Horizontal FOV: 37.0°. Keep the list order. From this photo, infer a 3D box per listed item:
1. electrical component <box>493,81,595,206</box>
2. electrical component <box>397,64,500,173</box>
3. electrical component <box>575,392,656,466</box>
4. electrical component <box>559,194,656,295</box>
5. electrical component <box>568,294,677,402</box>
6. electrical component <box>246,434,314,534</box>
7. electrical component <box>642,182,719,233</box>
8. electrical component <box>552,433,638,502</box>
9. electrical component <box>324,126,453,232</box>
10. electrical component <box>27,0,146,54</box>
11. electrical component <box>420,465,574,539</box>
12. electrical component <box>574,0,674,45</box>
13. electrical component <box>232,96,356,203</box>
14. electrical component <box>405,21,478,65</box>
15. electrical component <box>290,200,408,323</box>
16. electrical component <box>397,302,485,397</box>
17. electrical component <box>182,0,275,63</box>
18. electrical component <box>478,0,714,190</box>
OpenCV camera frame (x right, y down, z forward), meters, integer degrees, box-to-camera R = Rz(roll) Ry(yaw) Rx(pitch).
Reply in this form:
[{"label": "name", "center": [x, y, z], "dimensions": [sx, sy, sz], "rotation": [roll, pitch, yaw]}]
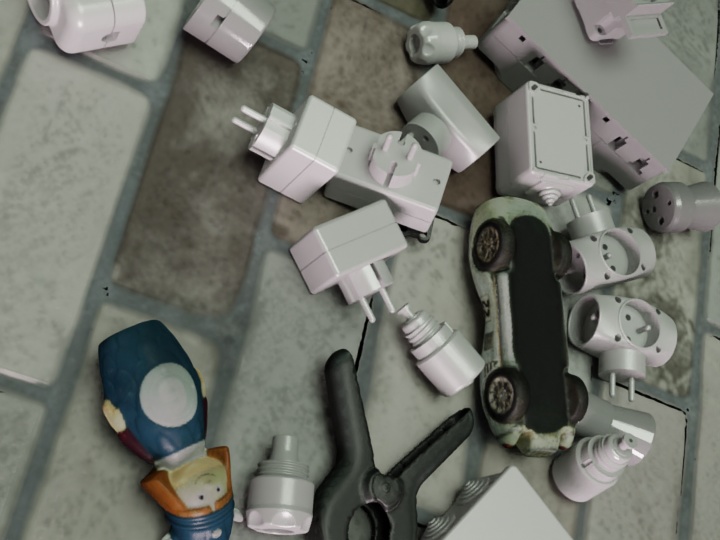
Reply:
[{"label": "electrical component", "center": [0.147, -0.094, 0.873], "dimensions": [0.062, 0.061, 0.096], "rotation": [9, 69, -24]}, {"label": "electrical component", "center": [0.059, -0.110, 0.845], "dimensions": [0.077, 0.043, 0.079], "rotation": [49, 59, -4]}, {"label": "electrical component", "center": [0.190, 0.119, 0.835], "dimensions": [0.065, 0.044, 0.044], "rotation": [25, 63, -12]}, {"label": "electrical component", "center": [0.194, -0.025, 0.884], "dimensions": [0.077, 0.044, 0.079], "rotation": [-12, 78, -30]}, {"label": "electrical component", "center": [0.210, 0.065, 0.861], "dimensions": [0.077, 0.044, 0.079], "rotation": [15, 66, -22]}, {"label": "electrical component", "center": [-0.051, 0.140, 0.703], "dimensions": [0.043, 0.043, 0.062], "rotation": [14, 65, -22]}, {"label": "electrical component", "center": [0.281, -0.055, 0.938], "dimensions": [0.055, 0.045, 0.045], "rotation": [-3, 74, -27]}, {"label": "electrical component", "center": [0.177, 0.143, 0.802], "dimensions": [0.040, 0.078, 0.040], "rotation": [16, 51, -21]}, {"label": "electrical component", "center": [0.024, -0.076, 0.785], "dimensions": [0.083, 0.075, 0.047], "rotation": [20, 64, -1]}, {"label": "electrical component", "center": [-0.195, -0.201, 0.741], "dimensions": [0.059, 0.054, 0.095], "rotation": [-19, 82, -31]}, {"label": "electrical component", "center": [0.096, 0.200, 0.753], "dimensions": [0.100, 0.048, 0.099], "rotation": [-39, 93, -31]}, {"label": "electrical component", "center": [0.213, -0.220, 0.877], "dimensions": [0.042, 0.064, 0.081], "rotation": [-12, 77, -30]}, {"label": "electrical component", "center": [-0.055, -0.094, 0.768], "dimensions": [0.077, 0.066, 0.047], "rotation": [27, 63, -17]}, {"label": "electrical component", "center": [0.070, -0.186, 0.882], "dimensions": [0.061, 0.035, 0.035], "rotation": [-9, 77, -32]}, {"label": "electrical component", "center": [0.000, 0.000, 0.775], "dimensions": [0.066, 0.047, 0.076], "rotation": [-24, 85, -31]}, {"label": "electrical component", "center": [0.057, 0.057, 0.788], "dimensions": [0.078, 0.040, 0.040], "rotation": [49, 59, -3]}, {"label": "electrical component", "center": [-0.095, -0.185, 0.787], "dimensions": [0.047, 0.055, 0.055], "rotation": [35, 61, -17]}, {"label": "electrical component", "center": [0.202, -0.170, 0.928], "dimensions": [0.186, 0.060, 0.105], "rotation": [42, 59, -8]}]
